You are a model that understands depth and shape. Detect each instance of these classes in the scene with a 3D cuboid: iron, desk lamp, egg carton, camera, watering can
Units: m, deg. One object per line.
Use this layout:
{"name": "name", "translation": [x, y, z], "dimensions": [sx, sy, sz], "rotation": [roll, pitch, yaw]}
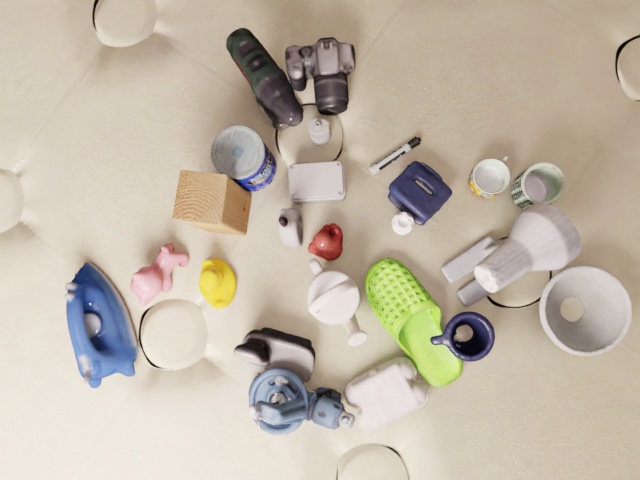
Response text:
{"name": "iron", "translation": [-0.457, 0.162, 1.131], "dimensions": [0.118, 0.141, 0.258], "rotation": [-19, 83, 3]}
{"name": "desk lamp", "translation": [0.342, 0.036, 1.039], "dimensions": [0.203, 0.213, 0.118], "rotation": [-34, 83, 1]}
{"name": "egg carton", "translation": [0.127, 0.296, 1.105], "dimensions": [0.150, 0.069, 0.107], "rotation": [-30, 83, 2]}
{"name": "camera", "translation": [0.004, -0.328, 1.157], "dimensions": [0.143, 0.101, 0.137], "rotation": [-5, 84, 4]}
{"name": "watering can", "translation": [0.031, 0.112, 1.068], "dimensions": [0.172, 0.194, 0.101], "rotation": [37, 89, 7]}

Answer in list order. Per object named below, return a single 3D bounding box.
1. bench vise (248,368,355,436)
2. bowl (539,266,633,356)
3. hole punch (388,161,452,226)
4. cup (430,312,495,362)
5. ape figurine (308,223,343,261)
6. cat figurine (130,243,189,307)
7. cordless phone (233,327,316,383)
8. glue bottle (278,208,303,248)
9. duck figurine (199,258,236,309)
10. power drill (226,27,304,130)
{"name": "bench vise", "translation": [-0.043, 0.296, 1.044], "dimensions": [0.207, 0.220, 0.121], "rotation": [-4, 84, 5]}
{"name": "bowl", "translation": [0.492, 0.132, 1.087], "dimensions": [0.167, 0.075, 0.167], "rotation": [0, 85, 5]}
{"name": "hole punch", "translation": [0.195, -0.097, 1.125], "dimensions": [0.108, 0.091, 0.101], "rotation": [41, 89, 7]}
{"name": "cup", "translation": [0.265, 0.183, 1.091], "dimensions": [0.117, 0.095, 0.092], "rotation": [-9, 84, 4]}
{"name": "ape figurine", "translation": [0.010, 0.004, 1.131], "dimensions": [0.078, 0.092, 0.076], "rotation": [-23, 83, 3]}
{"name": "cat figurine", "translation": [-0.329, 0.066, 1.141], "dimensions": [0.067, 0.118, 0.128], "rotation": [29, 88, 7]}
{"name": "cordless phone", "translation": [-0.086, 0.223, 1.072], "dimensions": [0.147, 0.185, 0.094], "rotation": [10, 86, 6]}
{"name": "glue bottle", "translation": [-0.060, -0.029, 1.099], "dimensions": [0.037, 0.173, 0.078], "rotation": [0, 85, 5]}
{"name": "duck figurine", "translation": [-0.212, 0.086, 1.145], "dimensions": [0.077, 0.086, 0.104], "rotation": [-14, 84, 4]}
{"name": "power drill", "translation": [-0.091, -0.290, 1.108], "dimensions": [0.075, 0.208, 0.229], "rotation": [-35, 83, 1]}
